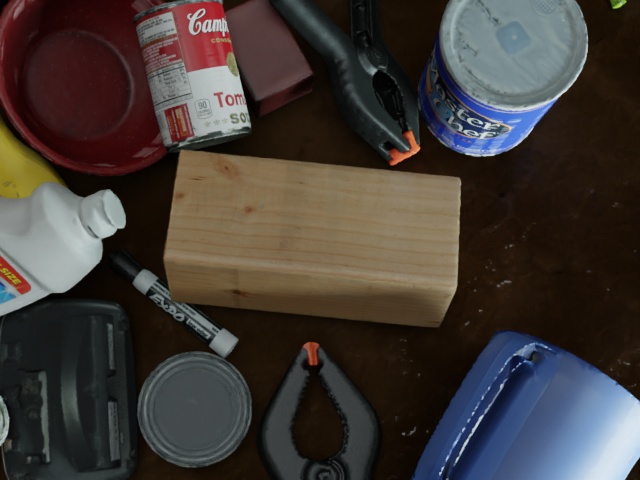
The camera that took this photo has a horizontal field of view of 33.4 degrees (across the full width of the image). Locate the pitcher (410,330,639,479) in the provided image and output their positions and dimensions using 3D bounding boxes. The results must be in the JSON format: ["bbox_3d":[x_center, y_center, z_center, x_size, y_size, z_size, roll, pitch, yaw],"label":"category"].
[{"bbox_3d":[0.112,0.187,0.733,0.149,0.145,0.242,36,75,-2],"label":"pitcher"}]

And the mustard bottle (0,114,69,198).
[{"bbox_3d":[-0.274,-0.075,0.778,0.096,0.058,0.191,-34,117,-2],"label":"mustard bottle"}]

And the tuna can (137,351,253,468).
[{"bbox_3d":[-0.093,0.128,0.809,0.086,0.034,0.086,0,81,-1],"label":"tuna can"}]

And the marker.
[{"bbox_3d":[-0.116,0.048,0.829,0.121,0.020,0.020,37,82,4],"label":"marker"}]

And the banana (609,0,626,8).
[{"bbox_3d":[0.156,-0.234,0.870,0.198,0.037,0.069,5,81,0],"label":"banana"}]

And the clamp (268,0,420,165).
[{"bbox_3d":[0.036,-0.146,0.842,0.120,0.039,0.171,-36,100,-39],"label":"clamp"}]

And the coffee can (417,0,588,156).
[{"bbox_3d":[0.131,-0.128,0.801,0.103,0.140,0.103,0,81,-1],"label":"coffee can"}]

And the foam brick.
[{"bbox_3d":[-0.046,-0.145,0.845,0.051,0.053,0.078,-29,84,-6],"label":"foam brick"}]

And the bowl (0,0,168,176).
[{"bbox_3d":[-0.177,-0.125,0.819,0.161,0.055,0.162,4,82,-30],"label":"bowl"}]

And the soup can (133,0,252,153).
[{"bbox_3d":[-0.094,-0.122,0.794,0.068,0.068,0.102,-14,92,-4],"label":"soup can"}]

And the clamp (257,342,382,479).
[{"bbox_3d":[-0.006,0.184,0.799,0.164,0.036,0.210,-12,83,-7],"label":"clamp"}]

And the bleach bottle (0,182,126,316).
[{"bbox_3d":[-0.256,0.012,0.756,0.251,0.068,0.102,-19,114,16],"label":"bleach bottle"}]

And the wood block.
[{"bbox_3d":[-0.005,0.001,0.794,0.206,0.091,0.090,6,66,-1],"label":"wood block"}]
